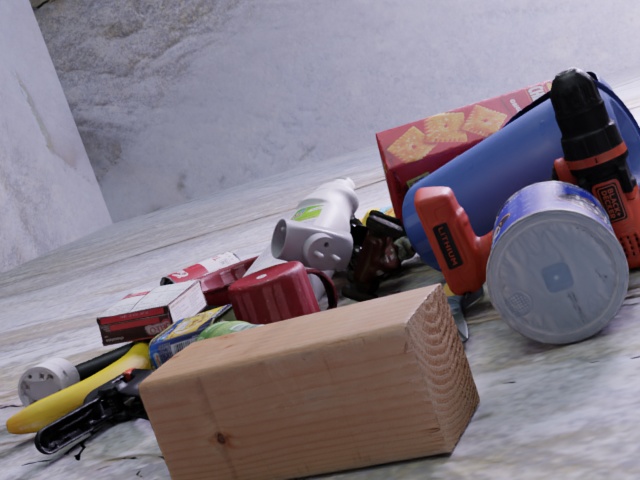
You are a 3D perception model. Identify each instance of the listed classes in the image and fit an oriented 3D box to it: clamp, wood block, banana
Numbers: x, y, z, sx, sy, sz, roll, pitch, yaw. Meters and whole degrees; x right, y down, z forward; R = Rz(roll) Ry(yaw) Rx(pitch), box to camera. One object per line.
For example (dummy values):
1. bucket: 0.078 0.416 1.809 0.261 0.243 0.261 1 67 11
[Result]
1. clamp: -0.204 0.159 1.017 0.120 0.039 0.171 -14 3 -4
2. clamp: -0.181 0.117 1.241 0.210 0.036 0.164 -9 21 33
3. wood block: -0.008 0.105 0.737 0.206 0.091 0.090 -15 9 25
4. banana: -0.232 0.154 1.116 0.070 0.037 0.197 -11 14 41

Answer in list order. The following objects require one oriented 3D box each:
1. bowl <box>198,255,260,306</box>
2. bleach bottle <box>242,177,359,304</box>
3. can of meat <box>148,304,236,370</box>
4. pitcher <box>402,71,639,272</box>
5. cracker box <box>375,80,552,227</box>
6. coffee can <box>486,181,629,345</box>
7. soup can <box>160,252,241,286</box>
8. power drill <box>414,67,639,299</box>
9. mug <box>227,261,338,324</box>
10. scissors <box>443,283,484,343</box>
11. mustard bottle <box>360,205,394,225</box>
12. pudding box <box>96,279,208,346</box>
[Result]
1. bowl: -0.096 0.064 1.333 0.162 0.055 0.162 -19 8 3
2. bleach bottle: -0.008 0.002 1.249 0.103 0.068 0.250 -14 28 34
3. can of meat: -0.120 0.107 1.105 0.084 0.057 0.102 -18 8 22
4. pitcher: 0.203 -0.062 1.086 0.243 0.145 0.148 -28 -5 43
5. cracker box: 0.186 -0.082 1.268 0.213 0.164 0.072 -16 51 2
6. coffee can: 0.186 0.014 0.849 0.103 0.103 0.140 -17 8 14
7. soup can: -0.153 0.063 1.429 0.102 0.068 0.069 -23 9 -29
8. power drill: 0.182 -0.040 0.943 0.188 0.184 0.057 -19 9 20
9. mug: -0.033 0.068 1.071 0.117 0.081 0.093 -23 9 -27
10. scissors: 0.103 0.071 0.972 0.096 0.016 0.201 -18 8 19
11. mustard bottle: 0.121 -0.028 1.427 0.192 0.058 0.096 -16 8 20
12. pudding box: -0.188 0.082 1.207 0.090 0.039 0.113 -10 12 15
